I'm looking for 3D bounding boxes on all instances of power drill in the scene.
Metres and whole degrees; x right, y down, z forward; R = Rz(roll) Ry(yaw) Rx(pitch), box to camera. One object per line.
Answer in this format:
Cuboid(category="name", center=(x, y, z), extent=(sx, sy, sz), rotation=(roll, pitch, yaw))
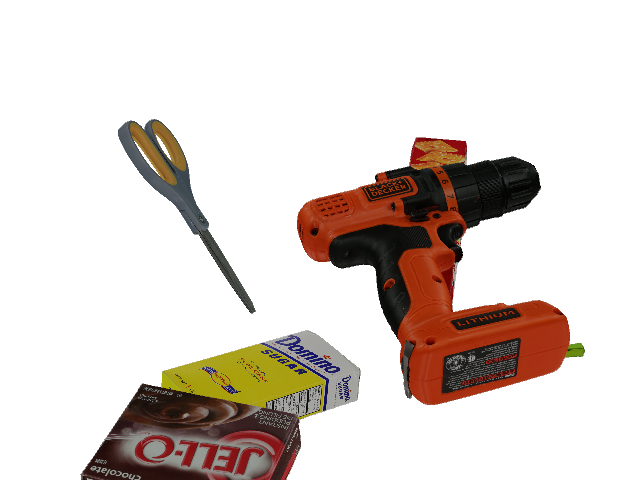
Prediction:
Cuboid(category="power drill", center=(0.093, 0.017, 0.725), extent=(0.184, 0.057, 0.188), rotation=(-15, 40, -10))

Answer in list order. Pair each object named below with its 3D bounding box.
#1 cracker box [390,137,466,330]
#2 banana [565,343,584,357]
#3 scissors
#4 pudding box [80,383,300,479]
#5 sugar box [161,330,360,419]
Cuboid(category="cracker box", center=(0.125, -0.010, 1.219), extent=(0.072, 0.164, 0.213), rotation=(5, 22, 8))
Cuboid(category="banana", center=(0.133, 0.084, 0.965), extent=(0.198, 0.037, 0.069), rotation=(19, 14, 35))
Cuboid(category="scissors", center=(-0.113, -0.031, 0.968), extent=(0.016, 0.201, 0.096), rotation=(-29, 23, 18))
Cuboid(category="pudding box", center=(-0.079, 0.139, 0.667), extent=(0.113, 0.039, 0.090), rotation=(7, 32, 15))
Cuboid(category="sugar box", center=(-0.057, 0.143, 1.050), extent=(0.175, 0.048, 0.093), rotation=(-16, 32, -32))
